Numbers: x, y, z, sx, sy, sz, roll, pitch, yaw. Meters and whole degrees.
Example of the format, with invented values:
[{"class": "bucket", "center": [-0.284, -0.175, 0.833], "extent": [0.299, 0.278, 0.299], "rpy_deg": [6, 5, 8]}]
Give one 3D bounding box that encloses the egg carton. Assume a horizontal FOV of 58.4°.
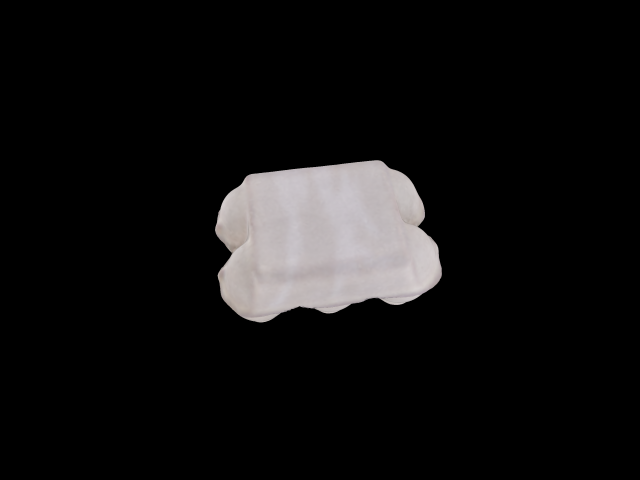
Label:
[{"class": "egg carton", "center": [0.004, 0.001, 0.400], "extent": [0.150, 0.069, 0.107], "rpy_deg": [-8, 56, -5]}]
